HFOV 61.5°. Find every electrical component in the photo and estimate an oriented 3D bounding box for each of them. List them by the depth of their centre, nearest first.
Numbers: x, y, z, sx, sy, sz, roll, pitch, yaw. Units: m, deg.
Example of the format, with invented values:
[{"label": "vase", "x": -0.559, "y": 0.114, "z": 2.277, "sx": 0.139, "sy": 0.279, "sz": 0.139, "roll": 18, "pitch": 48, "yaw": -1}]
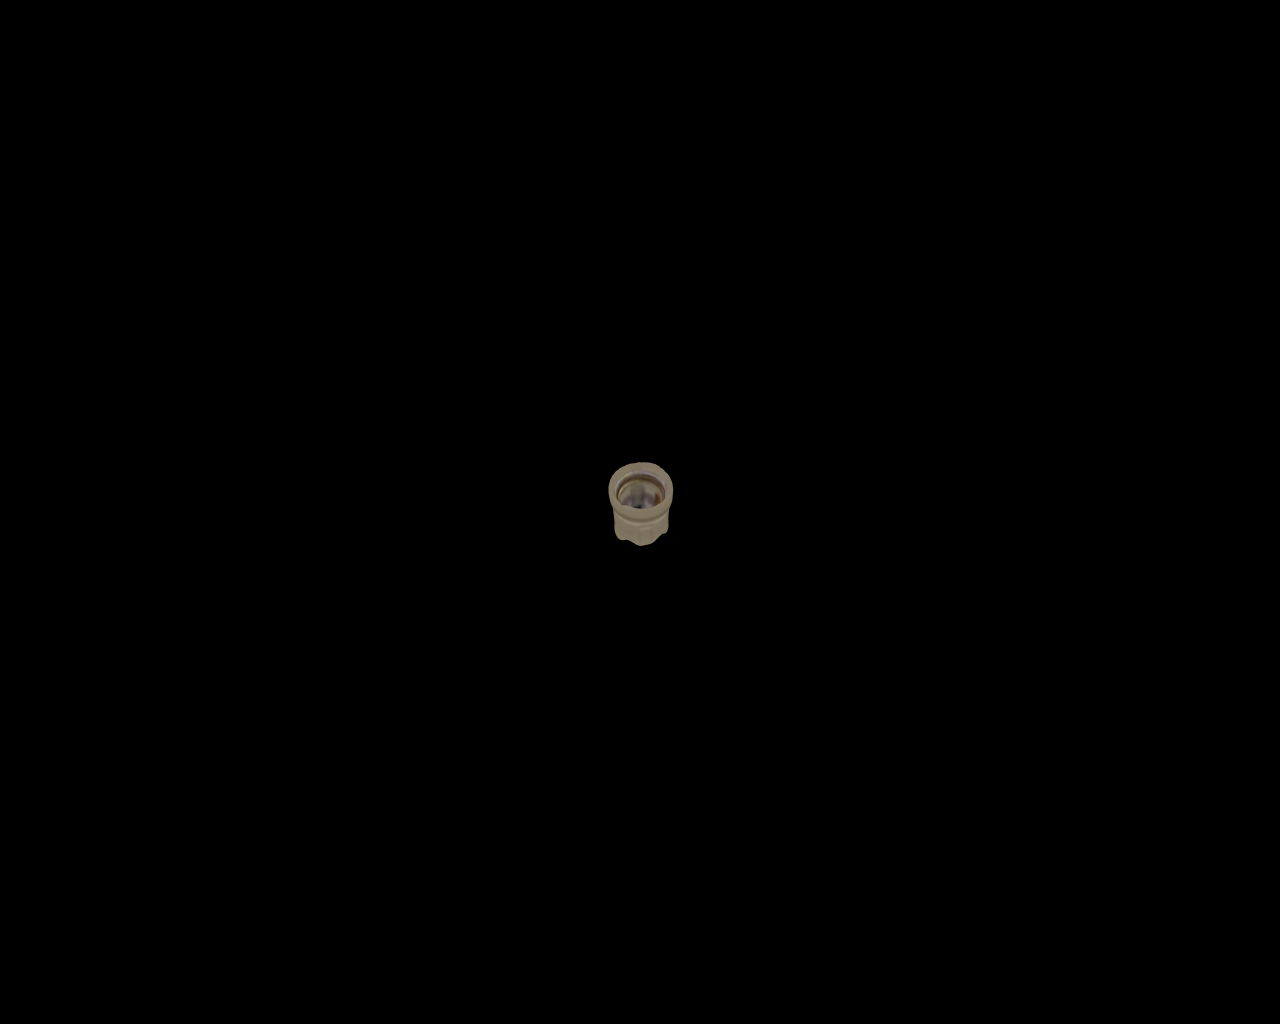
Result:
[{"label": "electrical component", "x": 0.001, "y": -0.003, "z": 0.650, "sx": 0.040, "sy": 0.040, "sz": 0.046, "roll": 0, "pitch": -37, "yaw": 0}]
